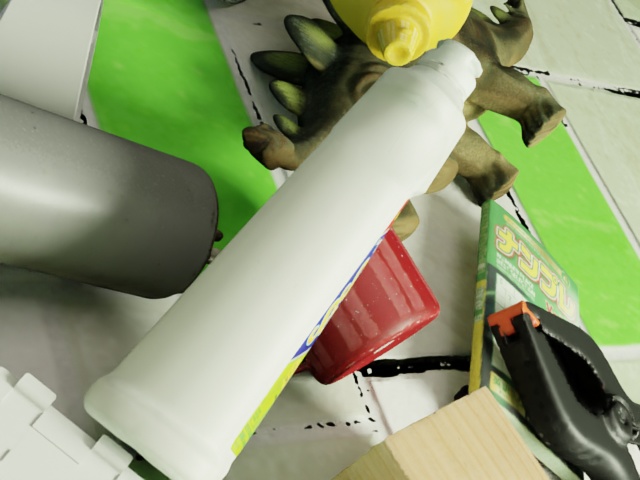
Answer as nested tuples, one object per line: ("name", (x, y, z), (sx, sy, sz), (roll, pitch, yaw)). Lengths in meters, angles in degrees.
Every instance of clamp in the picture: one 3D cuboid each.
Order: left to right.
("clamp", (0.176, 0.125, 0.662), (0.210, 0.036, 0.164), (45, 38, -19))

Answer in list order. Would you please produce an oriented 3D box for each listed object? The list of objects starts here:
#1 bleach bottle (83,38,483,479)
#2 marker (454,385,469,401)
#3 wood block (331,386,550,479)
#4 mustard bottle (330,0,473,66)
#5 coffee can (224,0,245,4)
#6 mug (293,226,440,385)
("bleach bottle", (-0.003, 0.001, 0.503), (0.068, 0.102, 0.250), (37, 76, 5))
("marker", (0.093, 0.138, 0.620), (0.020, 0.020, 0.121), (21, 44, -25))
("wood block", (0.089, 0.188, 0.515), (0.090, 0.091, 0.206), (-16, 66, -46))
("mustard bottle", (0.052, -0.174, 0.699), (0.096, 0.058, 0.191), (17, 42, -11))
("coffee can", (-0.077, -0.256, 0.763), (0.140, 0.103, 0.102), (48, 40, 6))
("mug", (0.004, 0.033, 0.595), (0.117, 0.093, 0.081), (-29, 79, -18))
